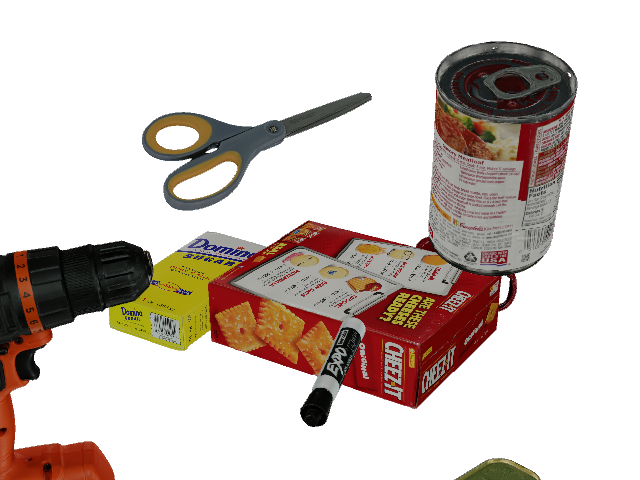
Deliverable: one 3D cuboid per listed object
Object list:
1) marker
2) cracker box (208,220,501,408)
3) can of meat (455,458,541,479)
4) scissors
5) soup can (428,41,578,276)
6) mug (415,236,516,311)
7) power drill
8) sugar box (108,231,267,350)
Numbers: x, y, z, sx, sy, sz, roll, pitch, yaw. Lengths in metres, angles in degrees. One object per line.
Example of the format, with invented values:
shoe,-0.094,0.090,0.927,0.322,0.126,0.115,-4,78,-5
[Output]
marker,0.009,0.092,0.751,0.020,0.020,0.121,0,26,17
cracker box,0.032,0.060,0.962,0.214,0.072,0.163,15,29,30
can of meat,0.136,0.244,0.888,0.101,0.084,0.058,-21,28,-36
scissors,-0.058,-0.094,0.857,0.201,0.096,0.016,-40,-18,-30
soup can,0.091,-0.040,0.546,0.068,0.102,0.068,-1,42,1
mug,0.160,0.050,1.194,0.117,0.081,0.093,7,24,4
power drill,-0.189,0.094,0.700,0.184,0.188,0.057,-11,26,-8
sugar box,-0.129,0.047,1.106,0.093,0.048,0.176,15,31,24
